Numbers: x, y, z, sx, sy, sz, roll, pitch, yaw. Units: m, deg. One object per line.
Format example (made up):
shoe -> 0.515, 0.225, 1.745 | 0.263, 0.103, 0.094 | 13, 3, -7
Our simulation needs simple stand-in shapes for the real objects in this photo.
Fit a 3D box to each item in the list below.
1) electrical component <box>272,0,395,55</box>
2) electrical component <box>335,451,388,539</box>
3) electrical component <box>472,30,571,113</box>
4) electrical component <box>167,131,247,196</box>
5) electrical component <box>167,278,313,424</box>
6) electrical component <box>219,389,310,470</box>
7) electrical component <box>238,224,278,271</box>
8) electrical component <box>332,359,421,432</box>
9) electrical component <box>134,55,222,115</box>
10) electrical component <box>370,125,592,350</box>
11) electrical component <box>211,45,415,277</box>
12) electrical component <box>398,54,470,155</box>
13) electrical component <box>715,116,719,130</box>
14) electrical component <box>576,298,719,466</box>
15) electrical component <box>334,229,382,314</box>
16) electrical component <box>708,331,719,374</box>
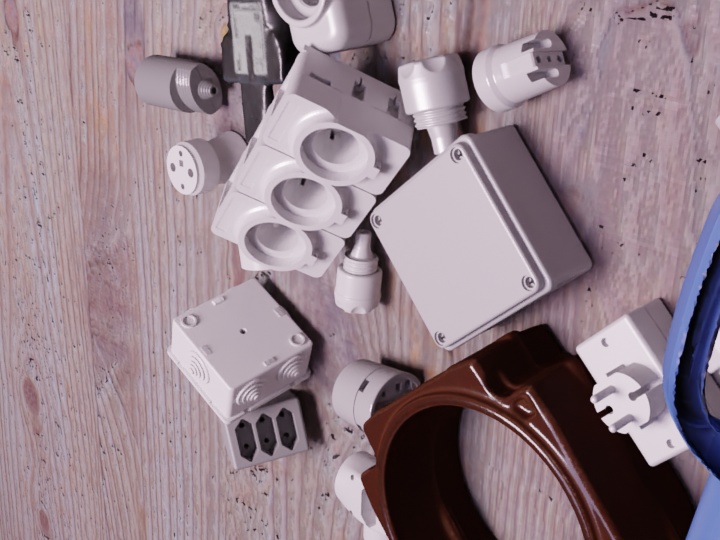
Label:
electrical component -> -0.021, -0.195, 0.726 | 0.054, 0.059, 0.095 | -2, 104, 47
electrical component -> 0.021, 0.193, 0.846 | 0.077, 0.043, 0.079 | 23, 121, 40
electrical component -> 0.097, -0.120, 0.644 | 0.046, 0.040, 0.040 | -15, 94, 48
electrical component -> -0.124, -0.087, 0.882 | 0.045, 0.055, 0.045 | 20, 119, 41
electrical component -> -0.098, 0.063, 0.882 | 0.099, 0.100, 0.048 | 46, 146, 25
electrical component -> -0.087, 0.132, 0.928 | 0.077, 0.066, 0.047 | -157, 55, -74
electrical component -> -0.079, -0.044, 0.860 | 0.043, 0.043, 0.081 | 8, 111, 45
electrical component -> 0.012, 0.097, 0.811 | 0.047, 0.055, 0.055 | 19, 118, 46
electrical component -> -0.145, -0.152, 0.888 | 0.081, 0.043, 0.043 | 17, 117, 42
electrical component -> 0.075, -0.020, 0.694 | 0.109, 0.056, 0.108 | -38, 77, 47
electrical component -> -0.035, -0.068, 0.756 | 0.089, 0.061, 0.150 | 24, 136, -14
electrical component -> 0.050, -0.107, 0.697 | 0.043, 0.043, 0.062 | -2, 105, 47
electrical component -> 0.227, -0.064, 0.524 | 0.079, 0.043, 0.077 | -43, 73, 46
electrical component -> 0.161, 0.071, 0.623 | 0.083, 0.076, 0.047 | 59, 138, 12
electrical component -> 0.000, 0.000, 0.800 | 0.035, 0.035, 0.061 | 25, 120, 39
electrical component -> 0.208, 0.043, 0.587 | 0.062, 0.043, 0.043 | 55, 137, 16
